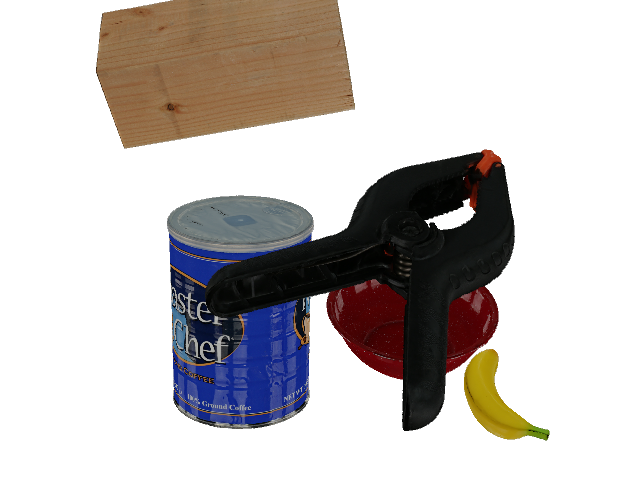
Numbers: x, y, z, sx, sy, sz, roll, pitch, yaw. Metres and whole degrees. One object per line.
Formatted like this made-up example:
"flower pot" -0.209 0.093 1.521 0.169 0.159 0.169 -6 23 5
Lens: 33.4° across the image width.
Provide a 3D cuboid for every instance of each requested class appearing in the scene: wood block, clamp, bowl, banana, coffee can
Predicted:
"wood block" -0.080 -0.156 0.930 0.206 0.090 0.091 -9 -45 3
"clamp" 0.045 0.015 0.499 0.171 0.039 0.120 -34 61 -30
"bowl" 0.085 0.083 1.014 0.162 0.055 0.162 1 34 -1
"banana" 0.206 0.185 1.274 0.069 0.037 0.198 9 23 -14
"coffee can" -0.057 0.049 0.771 0.103 0.140 0.103 1 20 -1
